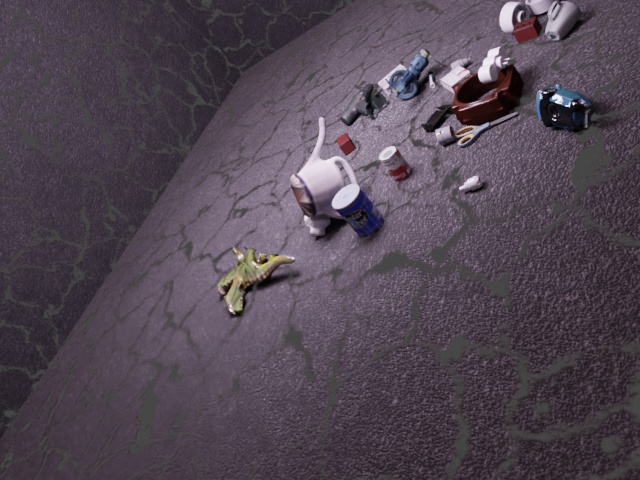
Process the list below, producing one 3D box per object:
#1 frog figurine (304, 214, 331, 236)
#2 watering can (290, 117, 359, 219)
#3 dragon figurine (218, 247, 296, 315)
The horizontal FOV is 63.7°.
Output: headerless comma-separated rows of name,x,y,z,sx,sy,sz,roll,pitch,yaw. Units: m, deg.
frog figurine,0.005,-0.091,1.807,0.136,0.121,0.162,-23,70,16
watering can,0.000,-0.220,1.721,0.226,0.347,0.103,-25,2,-19
dragon figurine,-0.245,0.148,1.803,0.410,0.121,0.245,3,70,53
